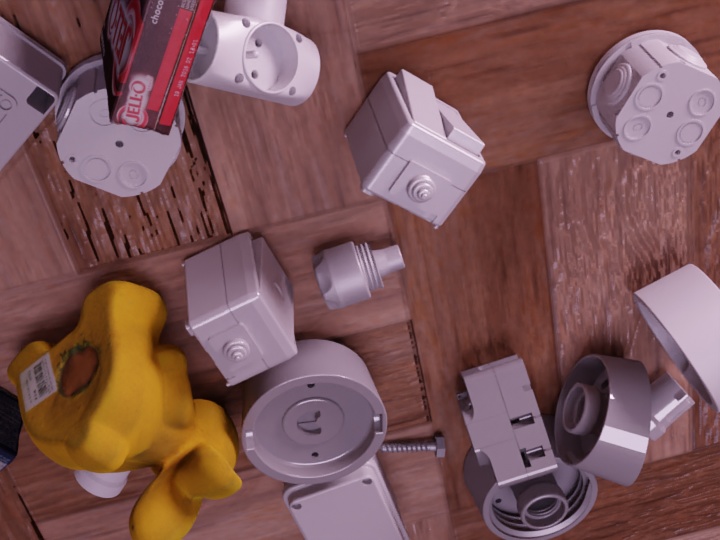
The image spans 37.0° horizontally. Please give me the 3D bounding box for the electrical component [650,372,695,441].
[{"bbox_3d":[0.247,0.112,0.889,0.046,0.040,0.040,-42,121,10],"label":"electrical component"}]

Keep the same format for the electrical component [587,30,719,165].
[{"bbox_3d":[0.197,-0.114,0.717,0.080,0.051,0.080,-5,125,-8],"label":"electrical component"}]

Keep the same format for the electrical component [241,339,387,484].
[{"bbox_3d":[-0.038,0.102,0.812,0.108,0.060,0.108,-5,125,-8],"label":"electrical component"}]

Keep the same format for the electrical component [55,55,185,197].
[{"bbox_3d":[-0.149,-0.089,0.666,0.080,0.051,0.080,-5,125,-8],"label":"electrical component"}]

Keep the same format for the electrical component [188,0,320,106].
[{"bbox_3d":[-0.064,-0.144,0.644,0.077,0.044,0.079,6,92,-43],"label":"electrical component"}]

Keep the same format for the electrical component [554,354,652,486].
[{"bbox_3d":[0.197,0.116,0.847,0.064,0.099,0.099,15,120,-13],"label":"electrical component"}]

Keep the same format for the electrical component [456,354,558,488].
[{"bbox_3d":[0.111,0.118,0.835,0.056,0.050,0.089,-18,89,2],"label":"electrical component"}]

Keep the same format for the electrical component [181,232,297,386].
[{"bbox_3d":[-0.079,0.028,0.732,0.061,0.096,0.061,-25,125,6],"label":"electrical component"}]

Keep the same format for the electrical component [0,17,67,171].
[{"bbox_3d":[-0.249,-0.105,0.632,0.109,0.056,0.109,35,111,-29],"label":"electrical component"}]

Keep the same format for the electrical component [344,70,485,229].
[{"bbox_3d":[0.037,-0.077,0.683,0.062,0.096,0.061,25,116,-24],"label":"electrical component"}]

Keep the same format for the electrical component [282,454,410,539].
[{"bbox_3d":[-0.012,0.193,0.881,0.078,0.057,0.113,-20,125,3],"label":"electrical component"}]

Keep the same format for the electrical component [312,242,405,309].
[{"bbox_3d":[0.000,0.000,0.761,0.062,0.043,0.043,-19,125,0],"label":"electrical component"}]

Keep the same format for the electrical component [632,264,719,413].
[{"bbox_3d":[0.261,0.045,0.807,0.060,0.108,0.108,-35,123,6],"label":"electrical component"}]

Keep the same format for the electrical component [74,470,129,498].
[{"bbox_3d":[-0.191,0.144,0.825,0.040,0.040,0.046,26,109,-25],"label":"electrical component"}]

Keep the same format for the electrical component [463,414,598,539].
[{"bbox_3d":[0.146,0.181,0.902,0.108,0.060,0.108,-5,125,-8],"label":"electrical component"}]
